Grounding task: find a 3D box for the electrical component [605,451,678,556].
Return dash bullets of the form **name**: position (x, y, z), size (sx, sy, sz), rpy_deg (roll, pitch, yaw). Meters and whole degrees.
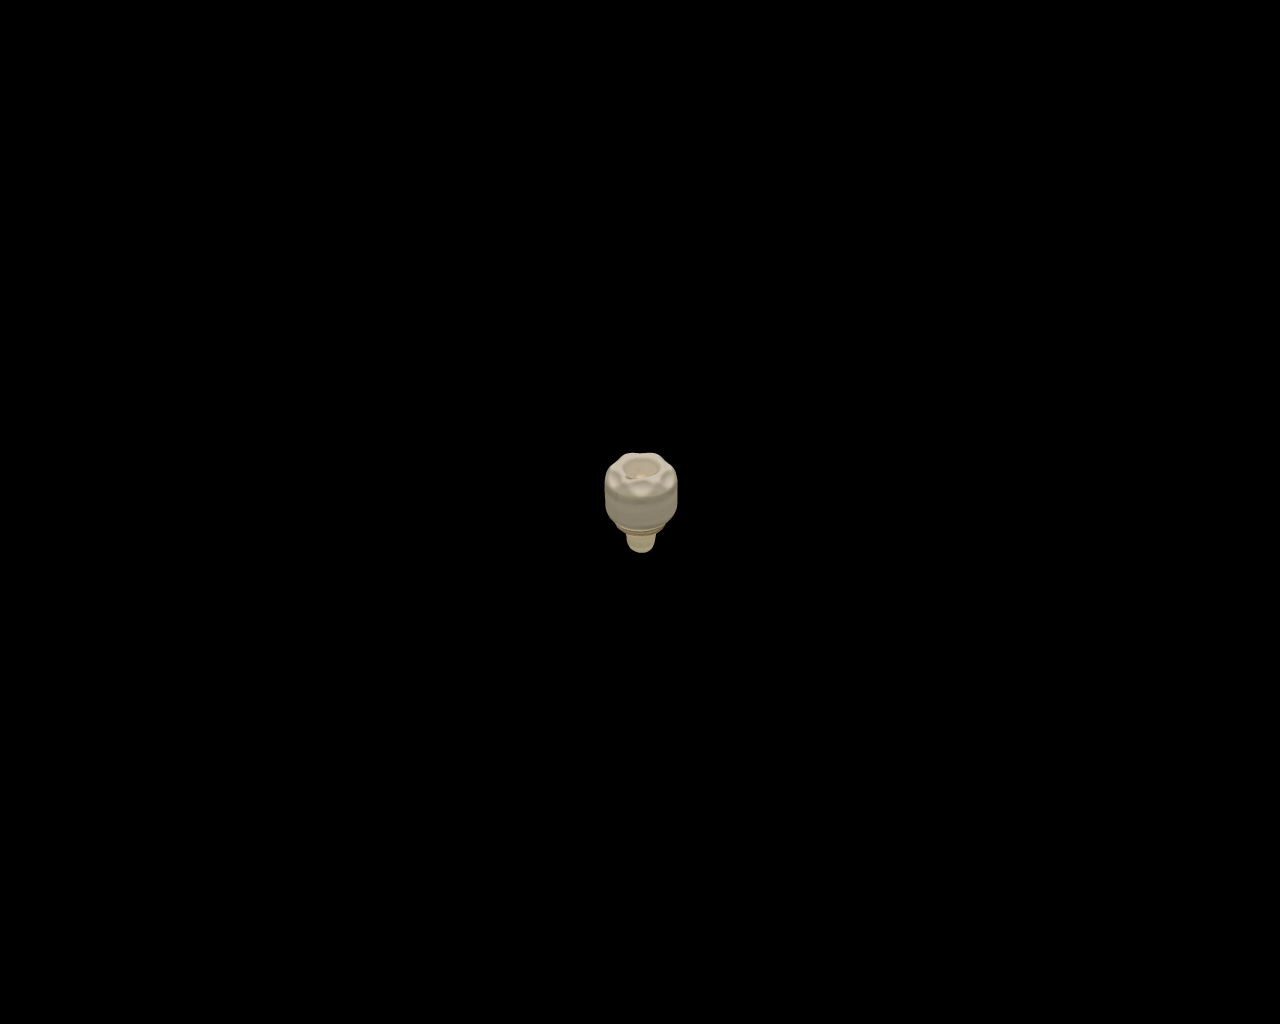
- **electrical component**: position (0.001, -0.003, 0.650), size (0.043, 0.062, 0.043), rpy_deg (0, 35, 0)
